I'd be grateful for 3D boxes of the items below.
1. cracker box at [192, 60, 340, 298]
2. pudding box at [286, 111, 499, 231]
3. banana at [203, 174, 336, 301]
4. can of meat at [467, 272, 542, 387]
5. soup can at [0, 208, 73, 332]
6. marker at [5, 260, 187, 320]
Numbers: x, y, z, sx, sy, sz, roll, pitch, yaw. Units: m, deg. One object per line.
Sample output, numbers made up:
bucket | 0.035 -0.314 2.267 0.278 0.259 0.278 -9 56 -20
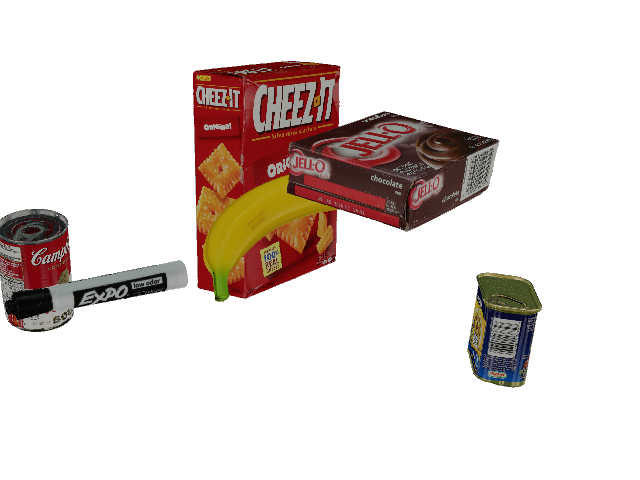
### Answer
cracker box | -0.049 -0.066 1.066 0.072 0.214 0.163 11 17 32
pudding box | 0.047 -0.047 0.673 0.090 0.039 0.113 20 25 30
banana | -0.025 -0.020 0.871 0.197 0.069 0.037 -31 -10 -26
can of meat | 0.182 0.089 1.070 0.057 0.084 0.102 7 17 1
soup can | -0.277 0.030 1.041 0.068 0.102 0.068 2 28 -1
marker | -0.148 0.033 0.709 0.120 0.020 0.020 -11 5 -25
